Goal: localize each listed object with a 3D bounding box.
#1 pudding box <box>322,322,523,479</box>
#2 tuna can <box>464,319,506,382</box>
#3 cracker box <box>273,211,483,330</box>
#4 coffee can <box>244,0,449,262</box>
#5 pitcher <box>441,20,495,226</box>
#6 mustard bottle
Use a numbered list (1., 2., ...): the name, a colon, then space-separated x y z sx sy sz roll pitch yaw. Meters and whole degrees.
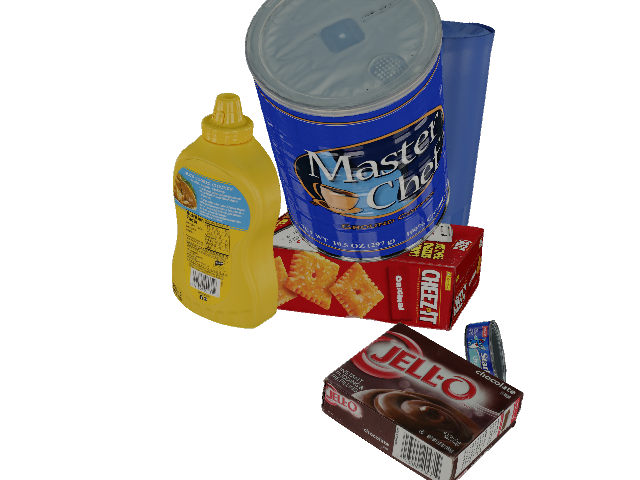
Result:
1. pudding box: 0.071 0.114 0.753 0.114 0.039 0.089 30 43 28
2. tuna can: 0.199 0.140 1.290 0.034 0.086 0.086 -9 -3 17
3. cracker box: 0.043 0.026 1.066 0.214 0.072 0.164 7 16 17
4. coffee can: 0.020 -0.068 0.606 0.103 0.102 0.140 0 -34 9
5. pitcher: 0.121 -0.126 1.212 0.149 0.243 0.145 -11 23 -31
6. mustard bottle: -0.078 -0.027 0.874 0.096 0.192 0.058 22 33 31
